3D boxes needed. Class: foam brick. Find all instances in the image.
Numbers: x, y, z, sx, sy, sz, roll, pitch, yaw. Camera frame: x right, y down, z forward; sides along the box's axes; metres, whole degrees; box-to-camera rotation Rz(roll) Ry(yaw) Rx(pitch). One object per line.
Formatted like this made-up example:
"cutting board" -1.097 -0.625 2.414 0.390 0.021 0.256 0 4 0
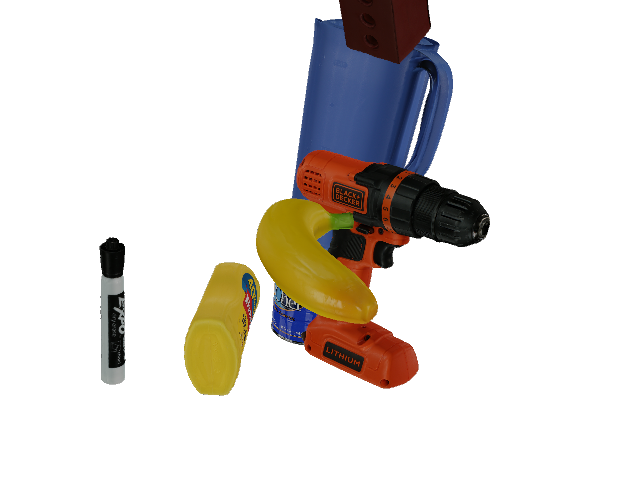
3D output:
"foam brick" 0.050 -0.187 0.834 0.053 0.051 0.078 23 -31 26

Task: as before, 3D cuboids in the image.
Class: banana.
"banana" -0.006 0.005 0.676 0.069 0.037 0.198 -2 19 -2

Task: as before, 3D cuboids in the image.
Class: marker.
"marker" -0.158 0.054 0.813 0.020 0.121 0.020 4 25 -2

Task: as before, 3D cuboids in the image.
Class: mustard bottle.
"mustard bottle" -0.102 0.079 1.172 0.058 0.096 0.191 1 27 6

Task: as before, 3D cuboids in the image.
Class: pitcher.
"pitcher" 0.045 -0.108 1.137 0.145 0.243 0.149 10 17 -4

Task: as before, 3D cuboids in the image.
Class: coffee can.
"coffee can" -0.012 0.057 1.451 0.103 0.140 0.103 4 24 -2

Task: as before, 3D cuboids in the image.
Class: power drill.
"power drill" 0.054 0.027 0.909 0.185 0.188 0.057 22 26 37
